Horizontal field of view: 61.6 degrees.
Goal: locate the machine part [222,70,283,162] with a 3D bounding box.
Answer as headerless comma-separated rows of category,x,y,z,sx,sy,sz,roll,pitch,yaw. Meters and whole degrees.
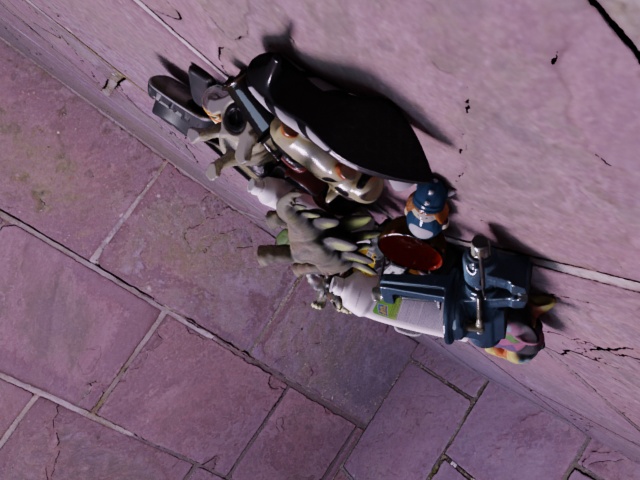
machine part,-0.084,-0.189,0.796,0.138,0.084,0.039,45,-162,-16

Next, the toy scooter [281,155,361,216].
toy scooter,-0.011,-0.111,0.957,0.183,0.075,0.135,39,173,-17

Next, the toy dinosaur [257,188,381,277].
toy dinosaur,-0.002,-0.003,0.922,0.199,0.105,0.471,-1,168,21

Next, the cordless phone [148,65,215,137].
cordless phone,-0.253,-0.278,0.993,0.146,0.089,0.184,35,162,1

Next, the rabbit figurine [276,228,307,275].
rabbit figurine,0.012,-0.010,1.282,0.121,0.170,0.159,60,-152,2

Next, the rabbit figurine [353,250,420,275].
rabbit figurine,0.170,0.085,1.323,0.173,0.121,0.162,20,-179,-16

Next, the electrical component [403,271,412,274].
electrical component,0.193,0.090,1.132,0.094,0.021,0.063,23,-159,-7

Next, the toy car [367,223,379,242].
toy car,0.059,-0.043,1.172,0.201,0.056,0.073,35,173,-8

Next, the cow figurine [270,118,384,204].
cow figurine,0.012,-0.116,0.769,0.195,0.085,0.127,34,168,-23

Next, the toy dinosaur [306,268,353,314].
toy dinosaur,0.085,0.077,1.459,0.131,0.192,0.405,19,-152,22

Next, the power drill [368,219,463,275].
power drill,0.203,0.051,1.059,0.207,0.086,0.231,36,174,26

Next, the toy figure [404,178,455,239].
toy figure,0.153,-0.041,0.755,0.064,0.058,0.154,-6,164,7

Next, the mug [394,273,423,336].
mug,0.187,0.125,0.997,0.107,0.109,0.080,15,158,6

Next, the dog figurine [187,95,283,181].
dog figurine,-0.104,-0.183,0.930,0.172,0.121,0.190,-21,177,37

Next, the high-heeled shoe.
high-heeled shoe,0.016,-0.137,0.639,0.248,0.086,0.145,39,176,-6

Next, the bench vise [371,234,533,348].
bench vise,0.190,0.078,0.815,0.241,0.129,0.223,4,147,24

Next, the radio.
radio,-0.133,-0.165,1.144,0.131,0.073,0.229,27,170,48

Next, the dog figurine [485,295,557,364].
dog figurine,0.352,0.151,0.944,0.191,0.108,0.219,32,169,-5

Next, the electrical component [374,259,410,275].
electrical component,0.160,0.059,1.194,0.075,0.048,0.119,16,152,-8
